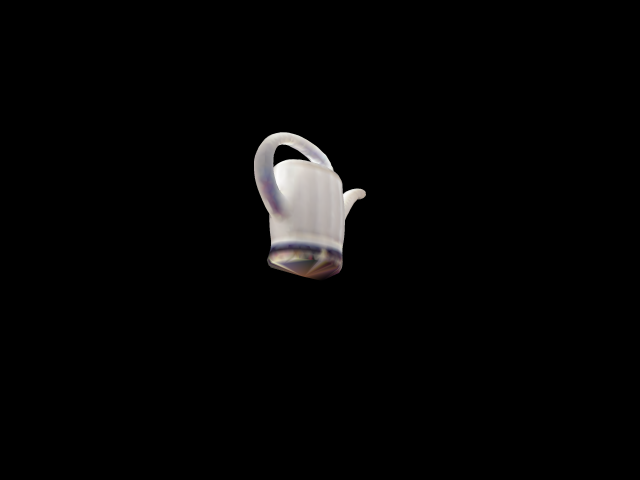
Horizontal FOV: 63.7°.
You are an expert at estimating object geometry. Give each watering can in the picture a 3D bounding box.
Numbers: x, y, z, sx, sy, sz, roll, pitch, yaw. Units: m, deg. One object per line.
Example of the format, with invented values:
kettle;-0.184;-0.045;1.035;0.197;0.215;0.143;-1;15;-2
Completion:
watering can;0.003;-0.043;0.850;0.103;0.227;0.345;-9;-17;29
